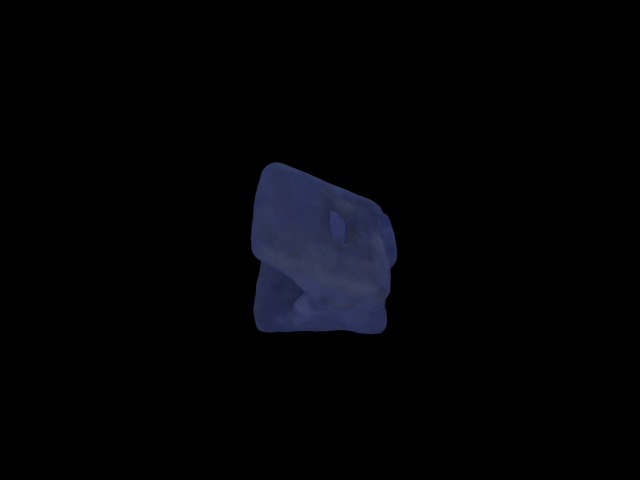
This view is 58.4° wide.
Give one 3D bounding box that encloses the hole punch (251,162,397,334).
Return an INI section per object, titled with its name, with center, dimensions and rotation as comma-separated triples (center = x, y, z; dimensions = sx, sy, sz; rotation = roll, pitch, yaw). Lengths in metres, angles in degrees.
[hole punch]
center = 0.004, 0.001, 0.400
dimensions = 0.101, 0.091, 0.108
rotation = 0, 39, 0
